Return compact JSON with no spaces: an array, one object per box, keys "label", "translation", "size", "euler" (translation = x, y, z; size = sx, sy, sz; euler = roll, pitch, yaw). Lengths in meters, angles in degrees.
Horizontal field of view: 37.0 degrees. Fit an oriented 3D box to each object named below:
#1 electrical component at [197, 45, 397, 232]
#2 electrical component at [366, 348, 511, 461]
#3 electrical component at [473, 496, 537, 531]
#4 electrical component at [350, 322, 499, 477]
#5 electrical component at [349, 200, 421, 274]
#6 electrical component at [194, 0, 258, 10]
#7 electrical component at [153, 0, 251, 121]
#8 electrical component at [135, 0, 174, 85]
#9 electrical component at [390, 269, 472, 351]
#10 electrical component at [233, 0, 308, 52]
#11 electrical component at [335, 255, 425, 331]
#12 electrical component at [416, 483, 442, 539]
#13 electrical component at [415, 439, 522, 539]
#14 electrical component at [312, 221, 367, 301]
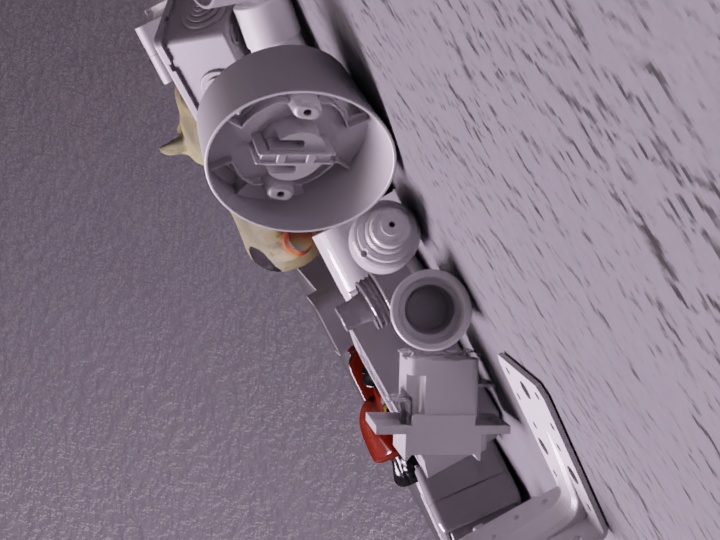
[{"label":"electrical component","translation":[-0.037,-0.069,0.580],"size":[0.099,0.099,0.064],"euler":[69,178,-53]},{"label":"electrical component","translation":[0.046,0.079,0.648],"size":[0.042,0.081,0.063],"euler":[-162,73,-81]},{"label":"electrical component","translation":[0.122,0.219,0.719],"size":[0.108,0.056,0.108],"euler":[60,174,24]},{"label":"electrical component","translation":[0.044,0.075,0.733],"size":[0.113,0.057,0.078],"euler":[60,174,22]},{"label":"electrical component","translation":[0.015,-0.020,0.616],"size":[0.040,0.040,0.078],"euler":[62,174,4]},{"label":"electrical component","translation":[-0.074,-0.193,0.590],"size":[0.099,0.064,0.099],"euler":[55,158,35]},{"label":"electrical component","translation":[-0.086,-0.147,0.702],"size":[0.099,0.048,0.099],"euler":[65,-153,-48]},{"label":"electrical component","translation":[-0.128,-0.193,0.849],"size":[0.055,0.089,0.050],"euler":[64,175,-17]},{"label":"electrical component","translation":[0.038,0.022,0.610],"size":[0.044,0.044,0.065],"euler":[62,179,1]},{"label":"electrical component","translation":[-0.051,-0.138,0.657],"size":[0.044,0.044,0.065],"euler":[-128,16,-62]},{"label":"electrical component","translation":[0.015,0.018,0.689],"size":[0.048,0.062,0.048],"euler":[61,175,10]},{"label":"electrical component","translation":[0.104,0.240,1.000],"size":[0.108,0.056,0.108],"euler":[56,171,52]},{"label":"electrical component","translation":[0.084,0.175,0.796],"size":[0.096,0.062,0.061],"euler":[71,175,-59]},{"label":"electrical component","translation":[0.000,0.000,0.847],"size":[0.081,0.043,0.043],"euler":[63,175,-5]}]
